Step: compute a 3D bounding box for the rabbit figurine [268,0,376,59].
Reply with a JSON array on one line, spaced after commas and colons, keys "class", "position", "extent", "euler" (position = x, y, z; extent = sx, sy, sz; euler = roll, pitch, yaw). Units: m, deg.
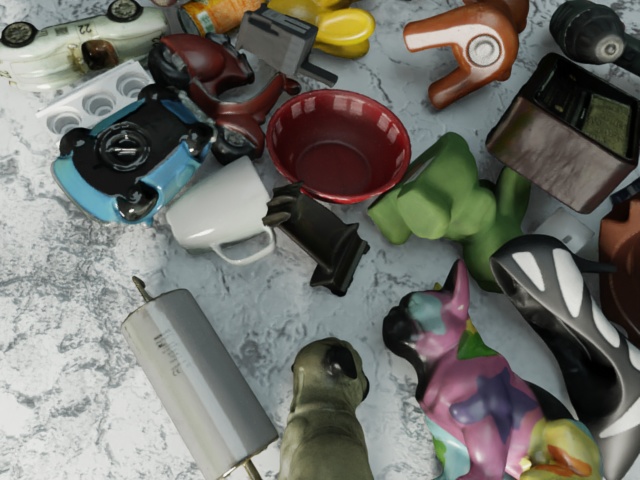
[{"class": "rabbit figurine", "position": [0.004, -0.299, 0.676], "extent": [0.173, 0.122, 0.162], "euler": [-44, 91, -1]}]

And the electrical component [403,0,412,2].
[{"class": "electrical component", "position": [0.111, -0.362, 0.733], "extent": [0.102, 0.045, 0.078], "euler": [14, 70, -1]}]

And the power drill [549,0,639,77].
[{"class": "power drill", "position": [0.380, -0.220, 0.654], "extent": [0.207, 0.086, 0.232], "euler": [17, 32, -7]}]

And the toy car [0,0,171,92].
[{"class": "toy car", "position": [-0.273, -0.222, 0.622], "extent": [0.202, 0.073, 0.056], "euler": [-20, 72, -13]}]

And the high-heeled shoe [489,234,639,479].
[{"class": "high-heeled shoe", "position": [0.239, 0.118, 0.528], "extent": [0.145, 0.086, 0.248], "euler": [0, 84, -14]}]

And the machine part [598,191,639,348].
[{"class": "machine part", "position": [0.384, 0.042, 0.515], "extent": [0.087, 0.201, 0.201], "euler": [-29, 120, -23]}]

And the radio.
[{"class": "radio", "position": [0.277, -0.130, 0.600], "extent": [0.131, 0.073, 0.229], "euler": [35, 39, 9]}]

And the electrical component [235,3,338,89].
[{"class": "electrical component", "position": [-0.030, -0.221, 0.616], "extent": [0.119, 0.047, 0.075], "euler": [26, 35, 2]}]

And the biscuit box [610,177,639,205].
[{"class": "biscuit box", "position": [0.465, -0.077, 0.659], "extent": [0.203, 0.059, 0.063], "euler": [-24, 75, -14]}]

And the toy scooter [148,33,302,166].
[{"class": "toy scooter", "position": [-0.102, -0.180, 0.627], "extent": [0.135, 0.075, 0.184], "euler": [-36, 80, -19]}]

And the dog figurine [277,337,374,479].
[{"class": "dog figurine", "position": [0.010, 0.177, 0.461], "extent": [0.121, 0.172, 0.190], "euler": [3, 77, -17]}]

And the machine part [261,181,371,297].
[{"class": "machine part", "position": [-0.001, -0.002, 0.558], "extent": [0.138, 0.039, 0.084], "euler": [45, 71, -35]}]

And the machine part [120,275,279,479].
[{"class": "machine part", "position": [-0.114, 0.134, 0.506], "extent": [0.079, 0.079, 0.243], "euler": [-31, 77, -16]}]

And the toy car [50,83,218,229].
[{"class": "toy car", "position": [-0.186, -0.080, 0.564], "extent": [0.109, 0.103, 0.161], "euler": [42, 71, 5]}]

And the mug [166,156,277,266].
[{"class": "mug", "position": [-0.100, -0.020, 0.569], "extent": [0.107, 0.080, 0.109], "euler": [-26, 75, -3]}]

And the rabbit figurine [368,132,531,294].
[{"class": "rabbit figurine", "position": [0.162, -0.023, 0.596], "extent": [0.170, 0.121, 0.159], "euler": [46, 64, -8]}]

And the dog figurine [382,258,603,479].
[{"class": "dog figurine", "position": [0.160, 0.132, 0.526], "extent": [0.192, 0.108, 0.219], "euler": [0, 67, -6]}]

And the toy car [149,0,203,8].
[{"class": "toy car", "position": [-0.181, -0.345, 0.671], "extent": [0.089, 0.053, 0.202], "euler": [-2, 45, -2]}]

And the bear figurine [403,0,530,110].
[{"class": "bear figurine", "position": [0.197, -0.272, 0.686], "extent": [0.132, 0.120, 0.196], "euler": [-15, 34, 30]}]
